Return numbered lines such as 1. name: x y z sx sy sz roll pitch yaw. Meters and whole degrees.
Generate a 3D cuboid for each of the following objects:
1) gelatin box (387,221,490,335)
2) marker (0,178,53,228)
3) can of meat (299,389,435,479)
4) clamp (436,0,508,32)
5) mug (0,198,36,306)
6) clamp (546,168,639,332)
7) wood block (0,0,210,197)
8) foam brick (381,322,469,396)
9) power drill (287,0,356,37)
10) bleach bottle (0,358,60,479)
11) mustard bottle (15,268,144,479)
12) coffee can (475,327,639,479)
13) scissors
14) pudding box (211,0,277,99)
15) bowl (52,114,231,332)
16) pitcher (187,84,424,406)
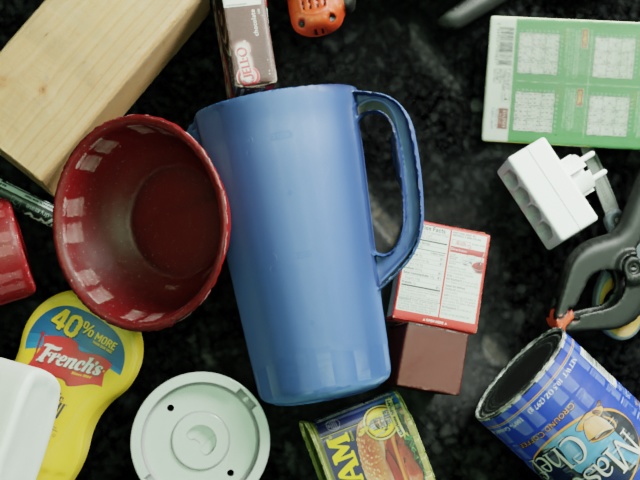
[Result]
1. gelatin box: 0.100 0.031 0.905 0.073 0.030 0.089 11 79 -5
2. marker: -0.224 -0.021 0.880 0.121 0.020 0.020 26 82 -3
3. can of meat: 0.040 0.182 0.871 0.084 0.057 0.102 -20 87 -11
4. clamp: 0.197 -0.252 0.943 0.210 0.036 0.164 8 84 -3
5. mug: -0.277 0.005 0.841 0.081 0.093 0.117 -17 66 -13
6. clamp: 0.259 0.011 0.904 0.171 0.039 0.120 -29 87 -7
7. wood block: -0.187 -0.146 0.861 0.090 0.091 0.206 38 81 -2
8. foam brick: 0.084 0.098 0.873 0.053 0.078 0.051 12 81 -5
9. power drill: 0.051 -0.276 0.905 0.188 0.057 0.184 -10 85 7
10. bleach bottle: -0.327 0.121 0.803 0.251 0.068 0.102 9 72 15
11. mustard bottle: -0.197 0.099 0.851 0.096 0.058 0.191 30 81 4
12. coffee can: 0.212 0.156 0.869 0.140 0.103 0.102 43 81 -1
13. scissors: 0.248 0.001 0.933 0.096 0.016 0.202 -36 89 -9
14. pudding box: -0.064 -0.169 0.878 0.039 0.090 0.113 -6 84 -10
15. bowl: -0.125 -0.013 0.812 0.162 0.055 0.162 2 93 27
16. pitcher: -0.006 0.001 0.847 0.144 0.149 0.243 -10 89 -35
